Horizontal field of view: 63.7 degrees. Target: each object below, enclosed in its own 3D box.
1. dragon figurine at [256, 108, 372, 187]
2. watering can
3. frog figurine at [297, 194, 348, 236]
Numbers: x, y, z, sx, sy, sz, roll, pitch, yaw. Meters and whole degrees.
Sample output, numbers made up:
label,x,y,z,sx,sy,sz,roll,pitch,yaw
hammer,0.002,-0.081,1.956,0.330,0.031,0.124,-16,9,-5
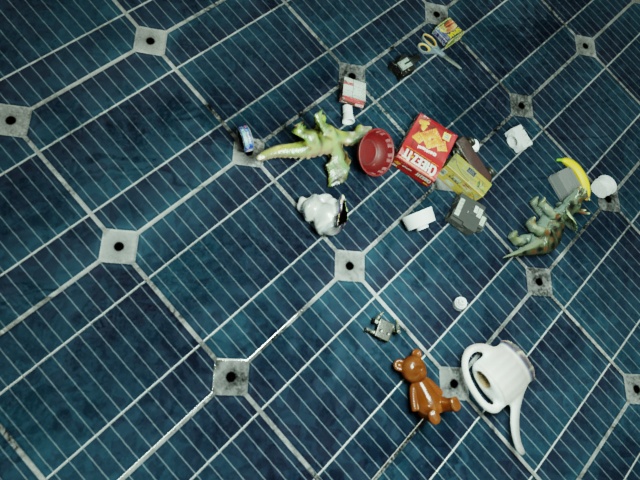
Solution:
label,x,y,z,sx,sy,sz,roll,pitch,yaw
dragon figurine,0.007,-0.288,1.711,0.415,0.121,0.242,-39,95,-21
watering can,0.590,0.470,1.628,0.226,0.102,0.349,-31,83,-21
frog figurine,0.005,-0.084,1.659,0.159,0.122,0.138,2,81,23
